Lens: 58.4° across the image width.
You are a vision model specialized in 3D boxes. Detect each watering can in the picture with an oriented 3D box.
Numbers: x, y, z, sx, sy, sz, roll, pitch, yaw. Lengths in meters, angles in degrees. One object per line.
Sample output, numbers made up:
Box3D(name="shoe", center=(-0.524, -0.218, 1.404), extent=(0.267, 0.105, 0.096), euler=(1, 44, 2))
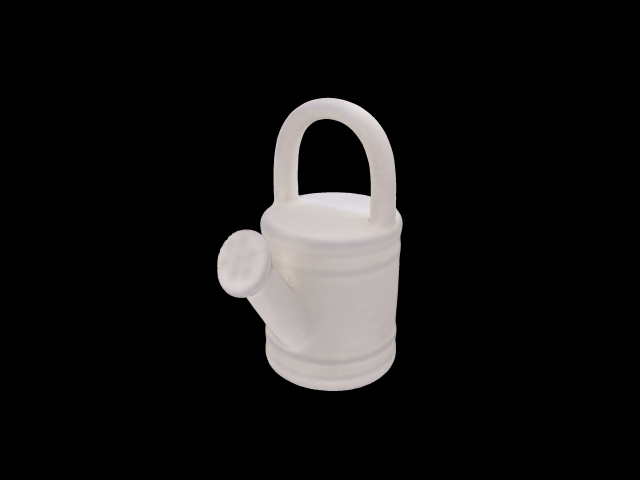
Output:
Box3D(name="watering can", center=(0.006, 0.002, 0.399), extent=(0.100, 0.194, 0.173), euler=(6, 24, 14))
